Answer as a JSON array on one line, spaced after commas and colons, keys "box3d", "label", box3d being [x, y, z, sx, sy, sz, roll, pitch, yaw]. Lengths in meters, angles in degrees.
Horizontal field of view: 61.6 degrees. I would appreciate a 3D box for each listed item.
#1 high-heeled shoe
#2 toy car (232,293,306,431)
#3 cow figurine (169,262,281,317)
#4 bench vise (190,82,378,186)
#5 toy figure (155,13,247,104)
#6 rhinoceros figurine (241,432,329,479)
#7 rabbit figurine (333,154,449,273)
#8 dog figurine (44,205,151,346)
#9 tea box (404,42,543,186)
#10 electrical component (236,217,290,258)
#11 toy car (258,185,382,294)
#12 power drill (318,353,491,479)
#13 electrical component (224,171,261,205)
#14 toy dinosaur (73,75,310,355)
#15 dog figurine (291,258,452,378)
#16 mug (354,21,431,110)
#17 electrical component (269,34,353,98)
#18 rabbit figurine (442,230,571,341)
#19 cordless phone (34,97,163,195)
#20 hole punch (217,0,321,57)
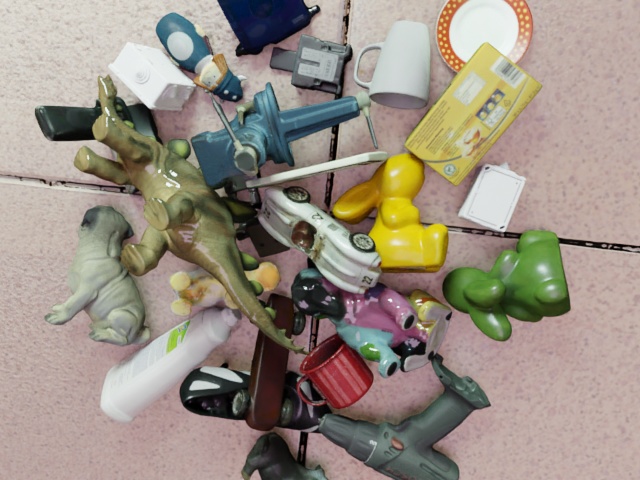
[{"box3d": [-0.089, 0.258, 0.824, 0.249, 0.145, 0.086, 23, 103, 5], "label": "high-heeled shoe"}, {"box3d": [-0.076, 0.182, 0.812, 0.089, 0.053, 0.202, 18, 64, -25], "label": "toy car"}, {"box3d": [-0.146, 0.069, 0.837, 0.167, 0.098, 0.068, -8, 93, -9], "label": "cow figurine"}, {"box3d": [-0.046, -0.152, 0.719, 0.241, 0.224, 0.128, -16, 103, 1], "label": "bench vise"}, {"box3d": [-0.177, -0.263, 0.796, 0.154, 0.058, 0.064, 47, 141, -3], "label": "toy figure"}, {"box3d": [-0.043, 0.400, 0.883, 0.112, 0.073, 0.190, -40, 90, 2], "label": "rhinoceros figurine"}, {"box3d": [0.106, -0.039, 0.778, 0.163, 0.122, 0.173, 2, 86, 17], "label": "rabbit figurine"}, {"box3d": [-0.323, 0.058, 0.857, 0.172, 0.121, 0.190, 28, 85, -30], "label": "dog figurine"}, {"box3d": [0.205, -0.170, 0.735, 0.098, 0.068, 0.169, 39, 113, -2], "label": "tea box"}, {"box3d": [-0.078, -0.019, 0.829, 0.102, 0.045, 0.078, -20, 125, 14], "label": "electrical component"}, {"box3d": [-0.002, -0.002, 0.737, 0.202, 0.056, 0.073, 38, 133, 20], "label": "toy car"}, {"box3d": [0.141, 0.275, 0.821, 0.232, 0.086, 0.207, 35, 97, -5], "label": "power drill"}, {"box3d": [-0.125, -0.097, 0.832, 0.063, 0.021, 0.094, -12, 98, 11], "label": "electrical component"}, {"box3d": [-0.172, -0.029, 0.723, 0.105, 0.198, 0.471, -36, 80, 30], "label": "toy dinosaur"}, {"box3d": [0.062, 0.098, 0.803, 0.219, 0.191, 0.108, 29, 108, 38], "label": "dog figurine"}, {"box3d": [0.106, -0.246, 0.749, 0.110, 0.081, 0.107, 12, 90, 12], "label": "mug"}, {"box3d": [-0.016, -0.256, 0.777, 0.119, 0.048, 0.074, 18, 101, 3], "label": "electrical component"}, {"box3d": [0.255, 0.076, 0.754, 0.170, 0.159, 0.121, -11, 108, 25], "label": "rabbit figurine"}, {"box3d": [-0.312, -0.133, 0.768, 0.089, 0.184, 0.146, -17, 97, 19], "label": "cordless phone"}, {"box3d": [-0.082, -0.336, 0.754, 0.142, 0.092, 0.115, -25, 99, 8], "label": "hole punch"}]
